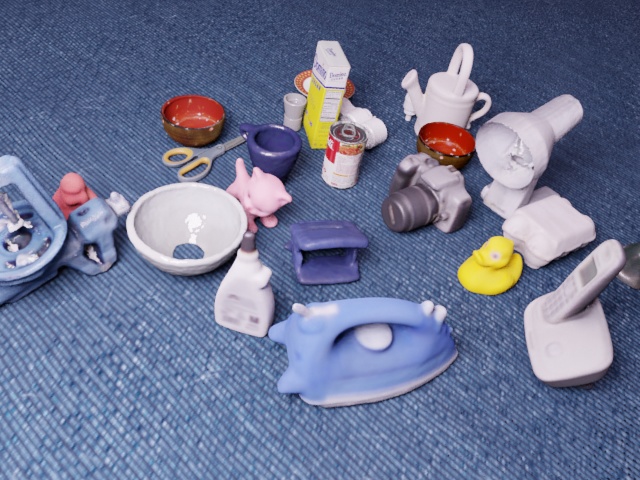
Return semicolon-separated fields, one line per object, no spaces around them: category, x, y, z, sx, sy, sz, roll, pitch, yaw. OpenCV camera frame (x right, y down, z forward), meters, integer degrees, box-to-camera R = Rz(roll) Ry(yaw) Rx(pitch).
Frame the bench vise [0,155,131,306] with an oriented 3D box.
bench vise;-0.352;-0.034;0.719;0.121;0.220;0.208;28;47;16

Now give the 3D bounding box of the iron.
iron;0.072;0.117;0.713;0.259;0.141;0.118;-3;46;-15

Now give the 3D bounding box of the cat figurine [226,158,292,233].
cat figurine;-0.098;-0.075;0.887;0.067;0.118;0.127;-20;53;-28

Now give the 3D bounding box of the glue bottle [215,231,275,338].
glue bottle;-0.092;0.053;0.720;0.078;0.173;0.037;17;45;6

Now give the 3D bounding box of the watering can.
watering can;0.249;-0.287;1.117;0.173;0.194;0.100;-7;47;-18

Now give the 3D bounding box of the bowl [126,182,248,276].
bowl;-0.189;-0.005;0.827;0.167;0.075;0.167;6;45;-6

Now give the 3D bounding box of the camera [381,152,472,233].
camera;0.163;-0.078;0.956;0.137;0.101;0.142;-21;53;-29

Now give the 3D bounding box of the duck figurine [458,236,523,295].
duck figurine;0.271;0.031;0.880;0.105;0.086;0.077;-9;48;-20

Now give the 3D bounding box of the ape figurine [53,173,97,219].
ape figurine;-0.357;-0.057;0.832;0.078;0.092;0.076;2;45;-10

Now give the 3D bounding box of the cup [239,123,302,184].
cup;-0.091;-0.141;0.970;0.117;0.095;0.092;29;47;17

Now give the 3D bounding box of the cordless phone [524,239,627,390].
cordless phone;0.349;0.099;0.758;0.094;0.185;0.147;9;44;-2

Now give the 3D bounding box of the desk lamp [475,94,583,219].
desk lamp;0.350;-0.138;0.975;0.204;0.213;0.117;-25;55;-31

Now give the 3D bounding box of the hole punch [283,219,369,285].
hole punch;0.008;0.003;0.850;0.109;0.091;0.101;-3;46;-15

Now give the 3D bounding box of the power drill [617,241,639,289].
power drill;0.545;-0.023;0.904;0.230;0.208;0.075;-25;55;-32

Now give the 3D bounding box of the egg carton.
egg carton;0.384;-0.016;0.962;0.151;0.069;0.107;-20;53;-28
